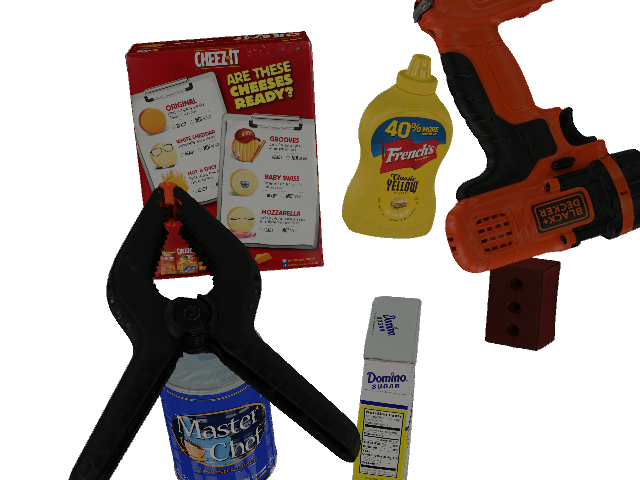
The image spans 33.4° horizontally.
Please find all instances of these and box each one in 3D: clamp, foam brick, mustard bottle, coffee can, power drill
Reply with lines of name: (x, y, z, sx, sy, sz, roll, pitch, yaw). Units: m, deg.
clamp: (-0.067, 0.056, 0.644, 0.164, 0.210, 0.036, -2, -33, -9)
foam brick: (0.188, 0.057, 0.989, 0.053, 0.078, 0.051, 8, 14, 29)
mustard bottle: (0.085, -0.097, 1.095, 0.096, 0.192, 0.058, 4, 27, -13)
coffee can: (-0.098, 0.158, 1.009, 0.103, 0.140, 0.103, -3, 35, 2)
power drill: (0.149, -0.088, 0.670, 0.184, 0.187, 0.057, -17, -1, -5)

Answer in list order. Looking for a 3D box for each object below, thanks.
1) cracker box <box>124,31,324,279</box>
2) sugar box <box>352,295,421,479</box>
cracker box: (-0.084, -0.078, 0.986, 0.164, 0.214, 0.072, -5, 20, -3)
sugar box: (0.052, 0.142, 0.868, 0.048, 0.176, 0.093, 4, 29, 7)
